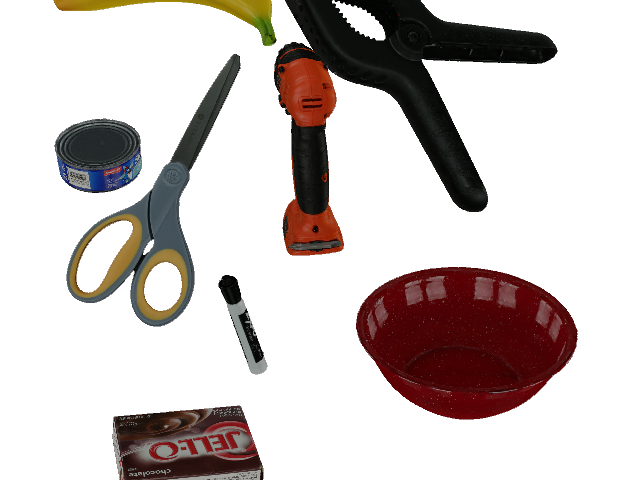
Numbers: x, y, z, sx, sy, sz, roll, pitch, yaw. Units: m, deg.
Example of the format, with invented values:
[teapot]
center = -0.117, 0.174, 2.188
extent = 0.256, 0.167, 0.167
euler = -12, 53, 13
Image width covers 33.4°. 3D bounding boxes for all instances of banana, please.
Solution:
[banana]
center = -0.120, -0.205, 0.873
extent = 0.198, 0.069, 0.037
euler = 11, -41, 16

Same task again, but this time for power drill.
[power drill]
center = -0.015, -0.092, 1.043
extent = 0.057, 0.188, 0.184
euler = -5, 22, -3

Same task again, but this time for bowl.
[bowl]
center = 0.107, 0.084, 0.797
extent = 0.162, 0.055, 0.162
euler = 0, 31, 0

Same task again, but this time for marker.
[marker]
center = -0.077, 0.083, 1.060
extent = 0.020, 0.121, 0.020
euler = -11, 35, 7

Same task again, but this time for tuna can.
[tuna can]
center = -0.225, -0.086, 1.088
extent = 0.086, 0.034, 0.086
euler = 1, 41, -1

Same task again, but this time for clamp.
[clamp]
center = 0.059, -0.123, 0.739
extent = 0.210, 0.164, 0.036
euler = 27, -30, -10

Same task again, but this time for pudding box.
[pudding box]
center = -0.110, 0.178, 0.876
extent = 0.113, 0.039, 0.090
euler = -5, 25, -15

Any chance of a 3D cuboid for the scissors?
[scissors]
center = -0.092, -0.025, 0.741
extent = 0.096, 0.202, 0.016
euler = 42, -2, 4
